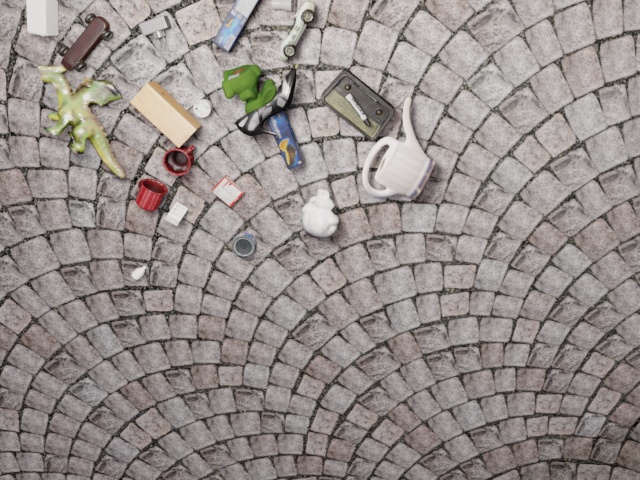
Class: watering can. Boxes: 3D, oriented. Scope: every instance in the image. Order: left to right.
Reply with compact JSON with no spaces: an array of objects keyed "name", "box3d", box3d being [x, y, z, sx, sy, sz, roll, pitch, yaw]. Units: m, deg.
[{"name":"watering can","box3d":[0.286,-0.280,1.721,0.224,0.106,0.343,26,109,-10]}]

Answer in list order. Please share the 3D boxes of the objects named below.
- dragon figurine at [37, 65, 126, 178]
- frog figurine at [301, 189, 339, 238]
[{"name":"dragon figurine","box3d":[-0.751,-0.414,1.690,0.408,0.124,0.241,37,99,-14]},{"name":"frog figurine","box3d":[0.005,-0.090,1.790,0.138,0.125,0.156,28,122,10]}]
